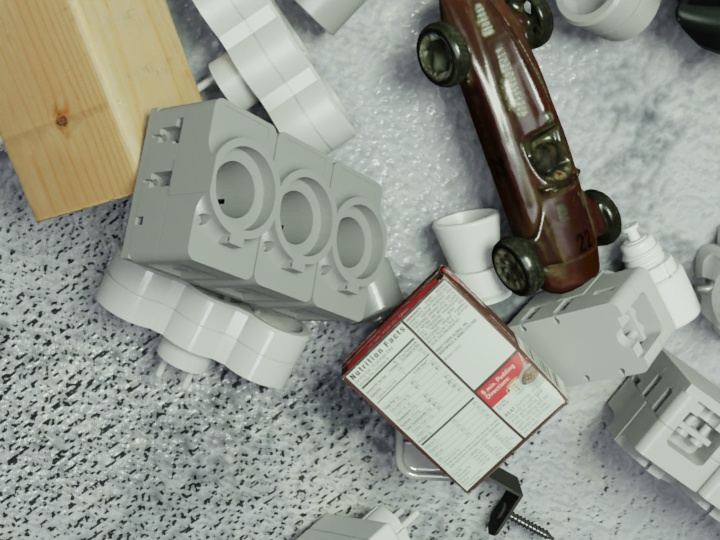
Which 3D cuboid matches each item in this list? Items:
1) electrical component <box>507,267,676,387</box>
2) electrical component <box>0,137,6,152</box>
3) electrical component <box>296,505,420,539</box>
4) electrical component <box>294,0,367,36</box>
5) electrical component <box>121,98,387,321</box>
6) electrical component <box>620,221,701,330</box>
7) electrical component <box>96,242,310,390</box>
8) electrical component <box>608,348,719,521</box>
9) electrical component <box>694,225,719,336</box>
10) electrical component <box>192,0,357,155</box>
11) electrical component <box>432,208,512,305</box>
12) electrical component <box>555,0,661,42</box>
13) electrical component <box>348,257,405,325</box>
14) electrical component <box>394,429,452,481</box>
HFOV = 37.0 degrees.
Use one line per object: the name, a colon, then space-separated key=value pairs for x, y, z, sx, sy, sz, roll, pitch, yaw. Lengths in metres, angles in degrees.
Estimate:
electrical component: x=0.147 y=0.036 z=0.685 sx=0.089 sy=0.056 sz=0.050 roll=-19 pitch=105 yaw=45
electrical component: x=-0.260 y=-0.112 z=0.678 sx=0.100 sy=0.048 sz=0.099 roll=-22 pitch=101 yaw=6
electrical component: x=0.009 y=0.187 z=0.734 sx=0.076 sy=0.083 sz=0.047 roll=-36 pitch=102 yaw=-30
electrical component: x=-0.019 y=-0.198 z=0.655 sx=0.079 sy=0.044 sz=0.077 roll=43 pitch=100 yaw=-8
electrical component: x=-0.054 y=-0.029 z=0.628 sx=0.062 sy=0.150 sz=0.089 roll=-2 pitch=74 yaw=39
electrical component: x=0.191 y=0.005 z=0.700 sx=0.040 sy=0.040 sz=0.078 roll=-26 pitch=101 yaw=7
electrical component: x=-0.110 y=0.044 z=0.709 sx=0.138 sy=0.052 sz=0.073 roll=26 pitch=102 yaw=-5
electrical component: x=0.242 y=0.125 z=0.702 sx=0.150 sy=0.089 sz=0.061 roll=35 pitch=101 yaw=-7
electrical component: x=0.250 y=0.012 z=0.692 sx=0.058 sy=0.057 sz=0.078 roll=-2 pitch=103 yaw=2
electrical component: x=-0.069 y=-0.123 z=0.670 sx=0.074 sy=0.052 sz=0.138 roll=-32 pitch=100 yaw=8
electrical component: x=0.074 y=-0.008 z=0.697 sx=0.045 sy=0.045 sz=0.055 roll=-12 pitch=103 yaw=4
electrical component: x=0.178 y=-0.204 z=0.646 sx=0.074 sy=0.052 sz=0.138 roll=8 pitch=111 yaw=-43
electrical component: x=0.000 y=0.000 z=0.704 sx=0.040 sy=0.040 sz=0.078 roll=-22 pitch=85 yaw=6
electrical component: x=0.051 y=0.084 z=0.711 sx=0.054 sy=0.059 sz=0.095 roll=2 pitch=103 yaw=1
